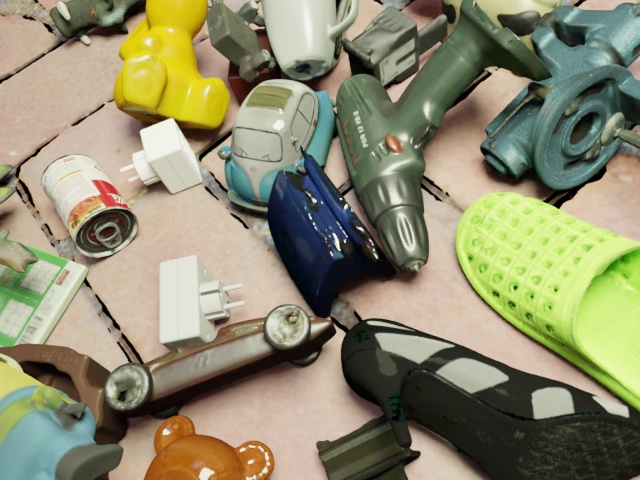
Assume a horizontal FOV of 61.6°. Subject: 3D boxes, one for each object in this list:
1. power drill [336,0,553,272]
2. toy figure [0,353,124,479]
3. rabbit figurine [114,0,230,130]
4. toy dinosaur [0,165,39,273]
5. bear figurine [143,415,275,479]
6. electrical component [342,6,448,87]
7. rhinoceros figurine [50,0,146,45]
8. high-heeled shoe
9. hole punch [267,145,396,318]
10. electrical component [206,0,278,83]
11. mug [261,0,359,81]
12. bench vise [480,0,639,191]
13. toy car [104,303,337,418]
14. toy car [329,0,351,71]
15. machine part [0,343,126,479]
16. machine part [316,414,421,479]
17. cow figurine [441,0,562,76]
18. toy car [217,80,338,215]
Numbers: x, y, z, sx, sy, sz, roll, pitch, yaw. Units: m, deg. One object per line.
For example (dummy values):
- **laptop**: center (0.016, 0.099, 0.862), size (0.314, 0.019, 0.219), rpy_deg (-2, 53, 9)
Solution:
- **power drill**: center (0.110, -0.110, 0.513), size (0.207, 0.086, 0.232), rpy_deg (-48, 46, 30)
- **toy figure**: center (-0.239, 0.138, 0.411), size (0.180, 0.089, 0.082), rpy_deg (21, 60, 25)
- **rabbit figurine**: center (-0.172, -0.222, 0.631), size (0.162, 0.122, 0.173), rpy_deg (22, 103, 61)
- **toy dinosaur**: center (-0.479, -0.044, 0.619), size (0.472, 0.104, 0.198), rpy_deg (14, 57, 24)
- **bear figurine**: center (-0.117, 0.229, 0.383), size (0.120, 0.131, 0.196), rpy_deg (17, 72, 15)
- **electrical component**: center (0.087, -0.224, 0.617), size (0.119, 0.074, 0.048), rpy_deg (-41, 62, -7)
- **rhinoceros figurine**: center (-0.287, -0.345, 0.764), size (0.190, 0.073, 0.112), rpy_deg (-25, 71, -5)
- **high-heeled shoe**: center (0.141, 0.123, 0.441), size (0.249, 0.086, 0.145), rpy_deg (8, 23, -8)
- **hole punch**: center (-0.001, -0.001, 0.495), size (0.092, 0.115, 0.142), rpy_deg (-31, 60, 3)
- **electrical component**: center (-0.084, -0.227, 0.598), size (0.045, 0.078, 0.102), rpy_deg (-26, 55, 22)
- **mug**: center (-0.009, -0.234, 0.586), size (0.110, 0.080, 0.107), rpy_deg (-8, 80, 18)
- **bench vise**: center (0.275, -0.121, 0.486), size (0.223, 0.128, 0.241), rpy_deg (-38, 44, -2)
- **toy car**: center (-0.085, 0.102, 0.464), size (0.202, 0.089, 0.053), rpy_deg (-22, 64, 0)
- **toy car**: center (0.003, -0.290, 0.682), size (0.074, 0.056, 0.202), rpy_deg (11, 66, 10)
- **machine part**: center (-0.261, 0.178, 0.478), size (0.179, 0.056, 0.179), rpy_deg (-5, 60, 9)
- **machine part**: center (0.053, 0.208, 0.410), size (0.084, 0.039, 0.139), rpy_deg (-20, 58, -6)
- **cow figurine**: center (0.175, -0.282, 0.602), size (0.195, 0.127, 0.085), rpy_deg (36, 71, 23)
- **toy car**: center (-0.041, -0.112, 0.566), size (0.109, 0.102, 0.161), rpy_deg (14, 67, 17)
